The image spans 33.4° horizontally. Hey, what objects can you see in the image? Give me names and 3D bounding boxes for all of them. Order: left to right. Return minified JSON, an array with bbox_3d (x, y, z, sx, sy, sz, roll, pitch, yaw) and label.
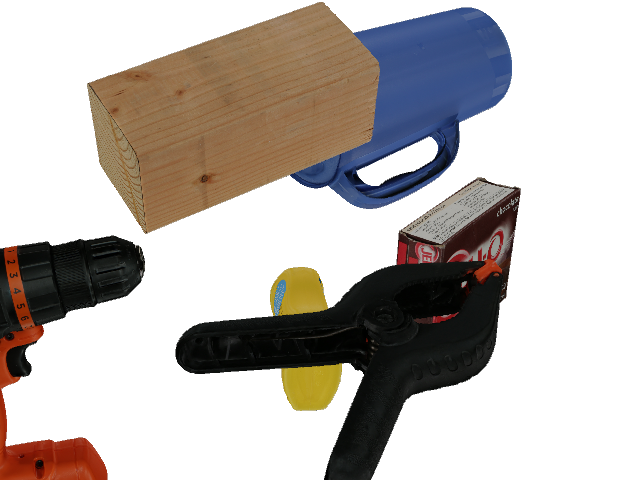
[{"bbox_3d":[-0.193,0.091,0.695,0.184,0.188,0.057,-11,26,-8],"label":"power drill"},{"bbox_3d":[-0.065,-0.099,0.839,0.205,0.090,0.091,-24,-34,-21],"label":"wood block"},{"bbox_3d":[-0.019,0.082,1.092,0.058,0.096,0.191,-2,28,-7],"label":"mustard bottle"},{"bbox_3d":[0.031,0.057,0.505,0.171,0.039,0.120,-20,47,-25],"label":"clamp"},{"bbox_3d":[0.073,-0.140,1.040,0.242,0.149,0.145,-23,31,-30],"label":"pitcher"},{"bbox_3d":[0.092,0.018,0.725,0.039,0.090,0.113,20,33,28],"label":"pudding box"}]
